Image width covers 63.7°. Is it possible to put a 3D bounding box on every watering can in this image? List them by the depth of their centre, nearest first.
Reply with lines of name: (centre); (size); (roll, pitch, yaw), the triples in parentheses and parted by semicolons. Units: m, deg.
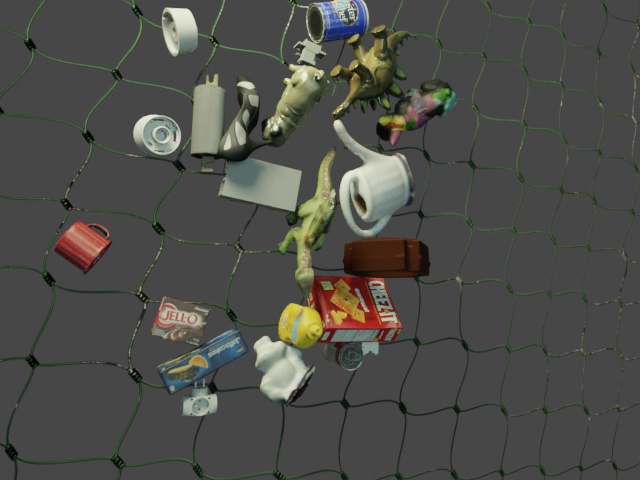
watering can: (0.145, -0.172, 1.371); (0.226, 0.105, 0.341); (-24, 118, -25)

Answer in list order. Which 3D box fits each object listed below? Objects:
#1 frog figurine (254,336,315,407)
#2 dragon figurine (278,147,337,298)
frog figurine: (-0.103, 0.319, 1.267); (0.161, 0.121, 0.138); (33, 81, 19)
dragon figurine: (0.004, -0.063, 1.260); (0.122, 0.242, 0.413); (18, 81, -16)
